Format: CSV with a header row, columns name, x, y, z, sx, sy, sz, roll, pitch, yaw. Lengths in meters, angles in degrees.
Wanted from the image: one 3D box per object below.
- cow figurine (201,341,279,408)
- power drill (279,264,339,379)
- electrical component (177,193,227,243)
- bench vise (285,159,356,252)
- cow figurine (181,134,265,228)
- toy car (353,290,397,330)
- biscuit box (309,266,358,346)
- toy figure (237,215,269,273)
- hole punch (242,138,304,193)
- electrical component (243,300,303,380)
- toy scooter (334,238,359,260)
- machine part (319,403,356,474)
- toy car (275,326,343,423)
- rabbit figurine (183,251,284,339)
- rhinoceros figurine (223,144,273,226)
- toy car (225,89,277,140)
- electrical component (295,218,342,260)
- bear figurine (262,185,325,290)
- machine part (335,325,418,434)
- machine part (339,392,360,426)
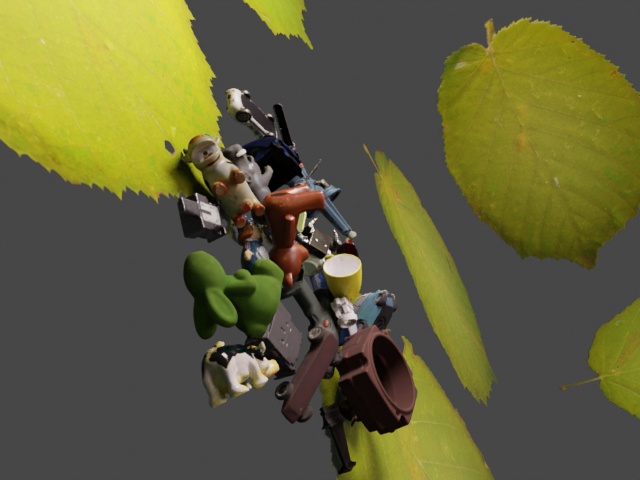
name,x,y,z,sx,sy,sz,roll,pitch,yaw
cow figurine,-0.135,0.210,0.905,0.098,0.068,0.167,64,20,9
power drill,-0.020,0.165,1.194,0.207,0.086,0.232,50,25,-28
electrical component,-0.224,-0.041,0.967,0.119,0.048,0.075,12,57,-64
bench vise,0.010,-0.096,1.440,0.240,0.129,0.223,50,1,7
cow figurine,-0.194,-0.127,1.053,0.127,0.085,0.194,42,-13,43
toy car,0.132,0.202,1.468,0.109,0.103,0.161,26,89,-49
biscuit box,0.035,0.164,1.346,0.059,0.063,0.202,12,57,-64
toy figure,-0.140,0.014,1.102,0.064,0.058,0.154,109,-30,-62
hole punch,-0.116,-0.190,1.287,0.142,0.116,0.092,44,24,-46
electrical component,-0.092,0.184,1.038,0.134,0.058,0.115,56,22,-28
toy scooter,0.067,0.067,1.465,0.184,0.075,0.135,-25,115,-69
machine part,0.038,0.418,1.136,0.084,0.039,0.139,26,43,-66
toy car,-0.024,0.267,1.073,0.089,0.053,0.202,56,50,-30
rabbit figurine,-0.167,0.095,0.924,0.170,0.121,0.159,33,43,-26
rhinoceros figurine,-0.154,-0.120,1.189,0.190,0.073,0.112,64,32,-11
toy car,-0.168,-0.305,1.349,0.201,0.056,0.073,36,42,-57
electrical component,-0.002,-0.003,1.252,0.102,0.045,0.078,35,39,-6
bear figurine,-0.056,-0.006,1.131,0.120,0.132,0.195,-154,-127,-66
machine part,0.131,0.307,1.200,0.201,0.087,0.201,59,24,-6
machine part,0.093,0.343,1.283,0.079,0.079,0.243,57,24,-23
